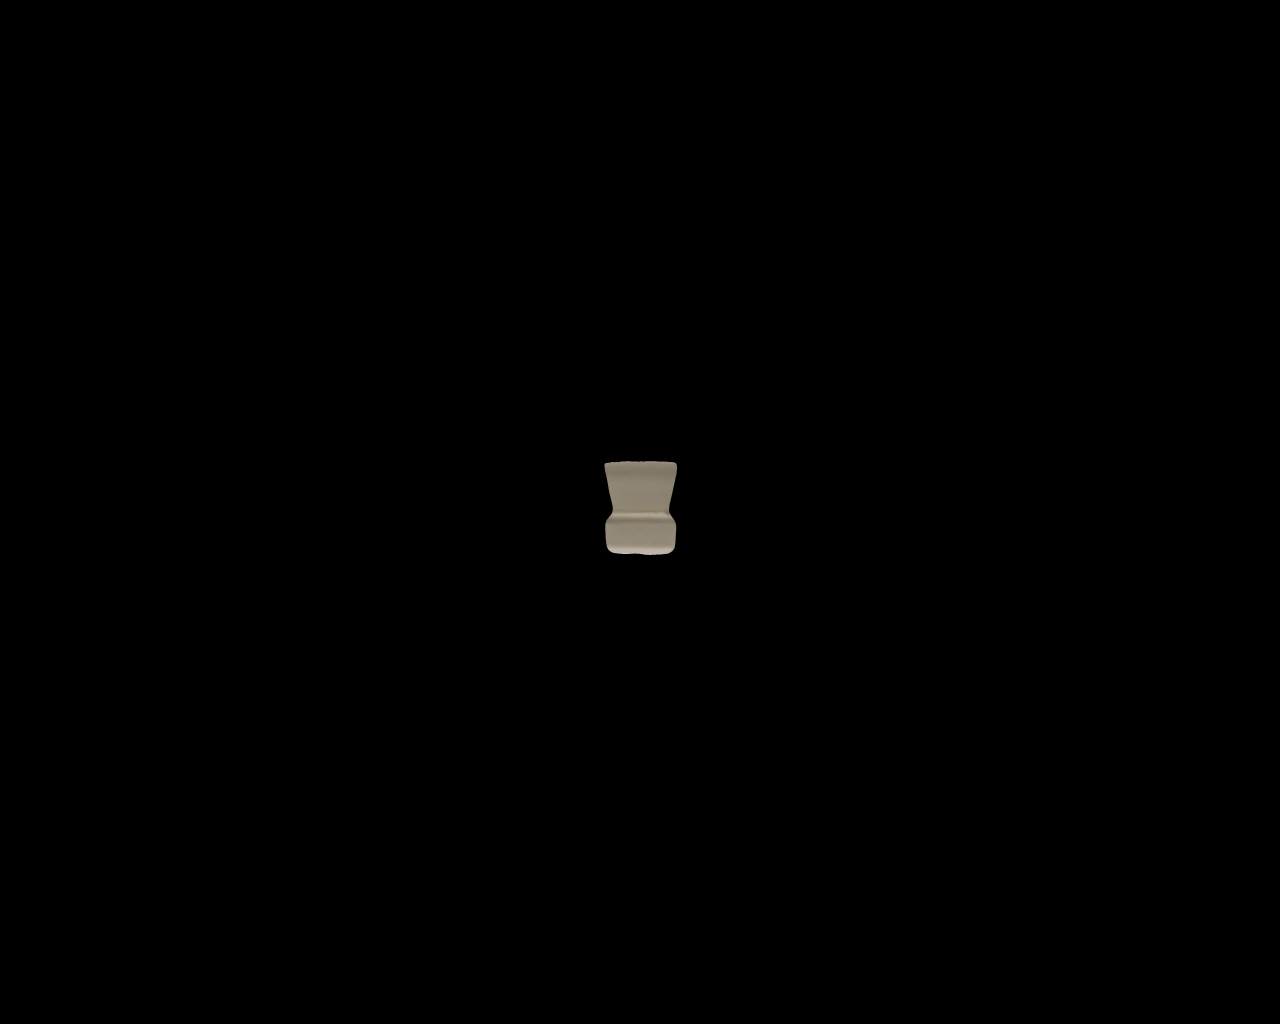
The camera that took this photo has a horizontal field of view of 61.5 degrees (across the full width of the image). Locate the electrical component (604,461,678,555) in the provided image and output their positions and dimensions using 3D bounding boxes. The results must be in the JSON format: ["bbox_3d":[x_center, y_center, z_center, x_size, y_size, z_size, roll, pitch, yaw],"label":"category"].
[{"bbox_3d":[0.001,-0.003,0.650,0.045,0.055,0.045,0,0,0],"label":"electrical component"}]
